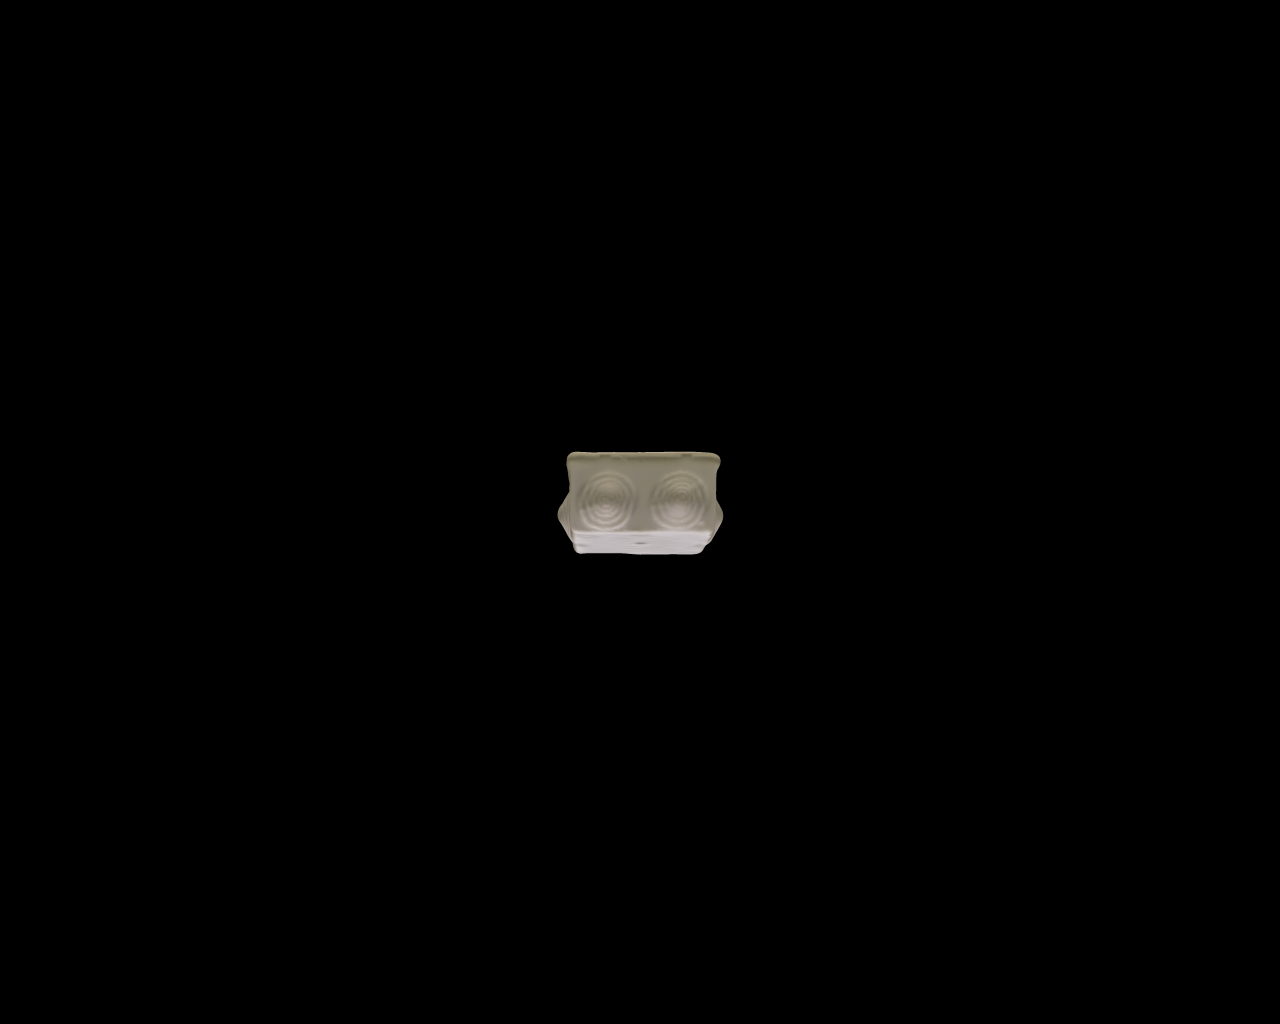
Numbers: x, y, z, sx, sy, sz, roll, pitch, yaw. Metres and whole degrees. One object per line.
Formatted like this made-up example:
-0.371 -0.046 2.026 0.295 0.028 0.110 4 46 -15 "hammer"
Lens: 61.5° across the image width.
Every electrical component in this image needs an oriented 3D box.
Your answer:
0.001 -0.003 0.650 0.100 0.048 0.099 0 -11 -2 "electrical component"
